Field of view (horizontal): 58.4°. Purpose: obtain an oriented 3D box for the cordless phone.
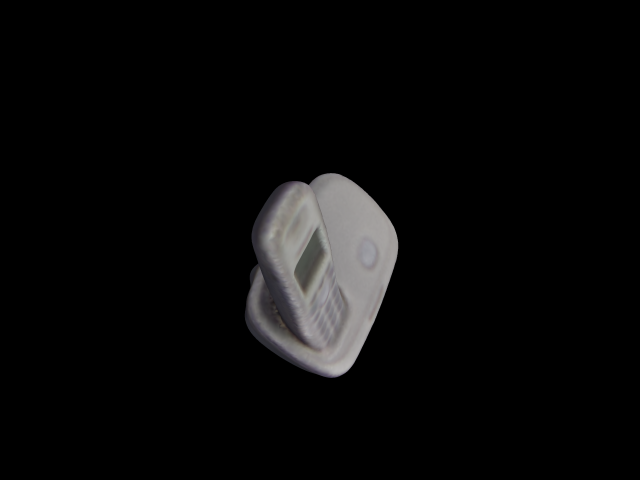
[{"bbox_3d":[0.004,0.001,0.400,0.094,0.185,0.148,18,62,10],"label":"cordless phone"}]
